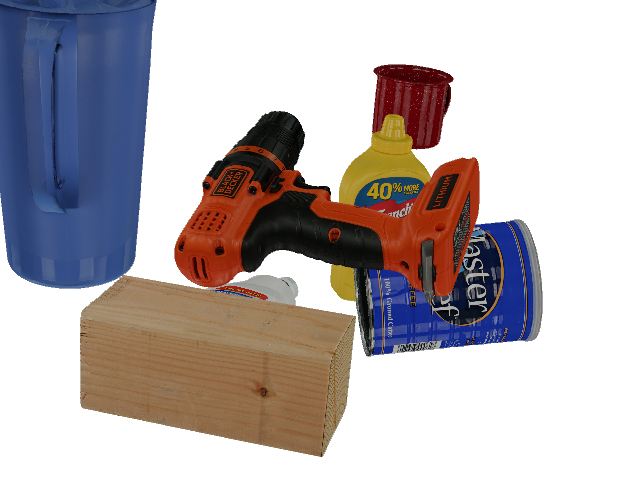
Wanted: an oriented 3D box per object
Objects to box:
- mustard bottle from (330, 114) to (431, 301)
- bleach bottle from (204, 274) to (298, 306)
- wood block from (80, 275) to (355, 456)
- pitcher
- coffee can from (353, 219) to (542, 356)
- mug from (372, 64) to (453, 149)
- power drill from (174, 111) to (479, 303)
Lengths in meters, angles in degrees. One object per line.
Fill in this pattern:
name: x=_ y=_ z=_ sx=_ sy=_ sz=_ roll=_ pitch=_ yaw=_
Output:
mustard bottle: x=0.065 y=-0.034 z=1.086 sx=0.096 sy=0.192 sz=0.058 roll=-2 pitch=22 yaw=-17
bleach bottle: x=-0.115 y=0.086 z=1.151 sx=0.103 sy=0.068 sz=0.250 roll=17 pitch=25 yaw=31
wood block: x=-0.084 y=0.100 z=0.878 sx=0.206 sy=0.091 sz=0.090 roll=10 pitch=21 yaw=12
pitcher: x=-0.204 y=-0.083 z=0.862 sx=0.145 sy=0.243 sz=0.148 roll=25 pitch=31 yaw=38
coffee can: x=0.103 y=0.040 z=0.891 sx=0.140 sy=0.103 sz=0.103 roll=-5 pitch=0 yaw=-3
mug: x=0.113 y=-0.159 z=1.261 sx=0.093 sy=0.081 sz=0.117 roll=23 pitch=28 yaw=37
power drill: x=0.012 y=-0.028 z=0.740 sx=0.188 sy=0.057 sz=0.184 roll=5 pitch=40 yaw=18
